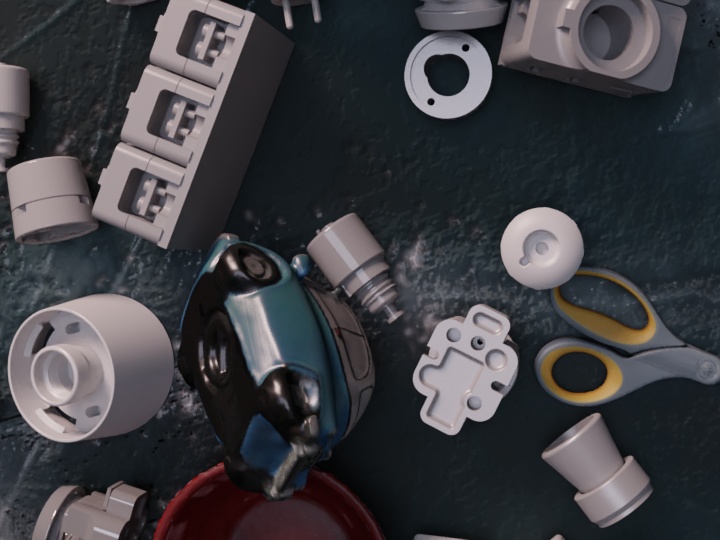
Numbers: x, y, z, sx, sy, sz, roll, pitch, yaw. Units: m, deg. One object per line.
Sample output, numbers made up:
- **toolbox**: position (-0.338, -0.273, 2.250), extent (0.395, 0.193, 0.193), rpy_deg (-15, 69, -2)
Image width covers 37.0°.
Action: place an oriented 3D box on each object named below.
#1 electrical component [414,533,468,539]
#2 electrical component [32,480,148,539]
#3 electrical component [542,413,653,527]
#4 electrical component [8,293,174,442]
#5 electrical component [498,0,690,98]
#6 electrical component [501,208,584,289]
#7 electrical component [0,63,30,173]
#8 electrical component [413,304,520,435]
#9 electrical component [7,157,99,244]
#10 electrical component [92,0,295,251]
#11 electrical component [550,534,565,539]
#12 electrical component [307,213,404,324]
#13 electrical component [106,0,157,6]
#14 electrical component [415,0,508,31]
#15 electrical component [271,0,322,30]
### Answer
- **electrical component**: position (0.052, 0.217, 0.670), extent (0.047, 0.065, 0.076), rpy_deg (4, 120, 12)
- **electrical component**: position (-0.182, 0.178, 0.720), extent (0.057, 0.058, 0.078), rpy_deg (16, 94, 9)
- **electrical component**: position (0.145, 0.122, 0.655), extent (0.045, 0.045, 0.055), rpy_deg (-38, 83, 10)
- **electrical component**: position (-0.185, 0.067, 0.729), extent (0.099, 0.064, 0.099), rpy_deg (2, 95, 25)
- **electrical component**: position (0.147, -0.185, 0.628), extent (0.089, 0.062, 0.150), rpy_deg (12, 93, -13)
- **electrical component**: position (0.112, -0.013, 0.652), extent (0.048, 0.062, 0.048), rpy_deg (0, 90, 12)
- **electrical component**: position (-0.248, -0.107, 0.741), extent (0.040, 0.040, 0.078), rpy_deg (0, 90, 12)
- **electrical component**: position (0.068, 0.059, 0.665), extent (0.058, 0.057, 0.078), rpy_deg (26, 96, 11)
- **electrical component**: position (-0.209, -0.047, 0.726), extent (0.055, 0.055, 0.047), rpy_deg (-15, 84, 12)
- **electrical component**: position (-0.107, -0.093, 0.685), extent (0.062, 0.089, 0.150), rpy_deg (23, 95, 11)
- **electrical component**: position (0.148, 0.197, 0.653), extent (0.076, 0.047, 0.083), rpy_deg (-42, 82, 9)
- **electrical component**: position (0.000, 0.000, 0.688), extent (0.040, 0.040, 0.078), rpy_deg (-38, 83, 10)
- **electrical component**: position (-0.155, -0.211, 0.719), extent (0.043, 0.043, 0.062), rpy_deg (-11, 87, 12)
- **electrical component**: position (0.061, -0.179, 0.660), extent (0.058, 0.078, 0.057), rpy_deg (-11, 111, -17)
- **electrical component**: position (-0.042, -0.192, 0.689), extent (0.138, 0.052, 0.073), rpy_deg (-10, 88, 11)
